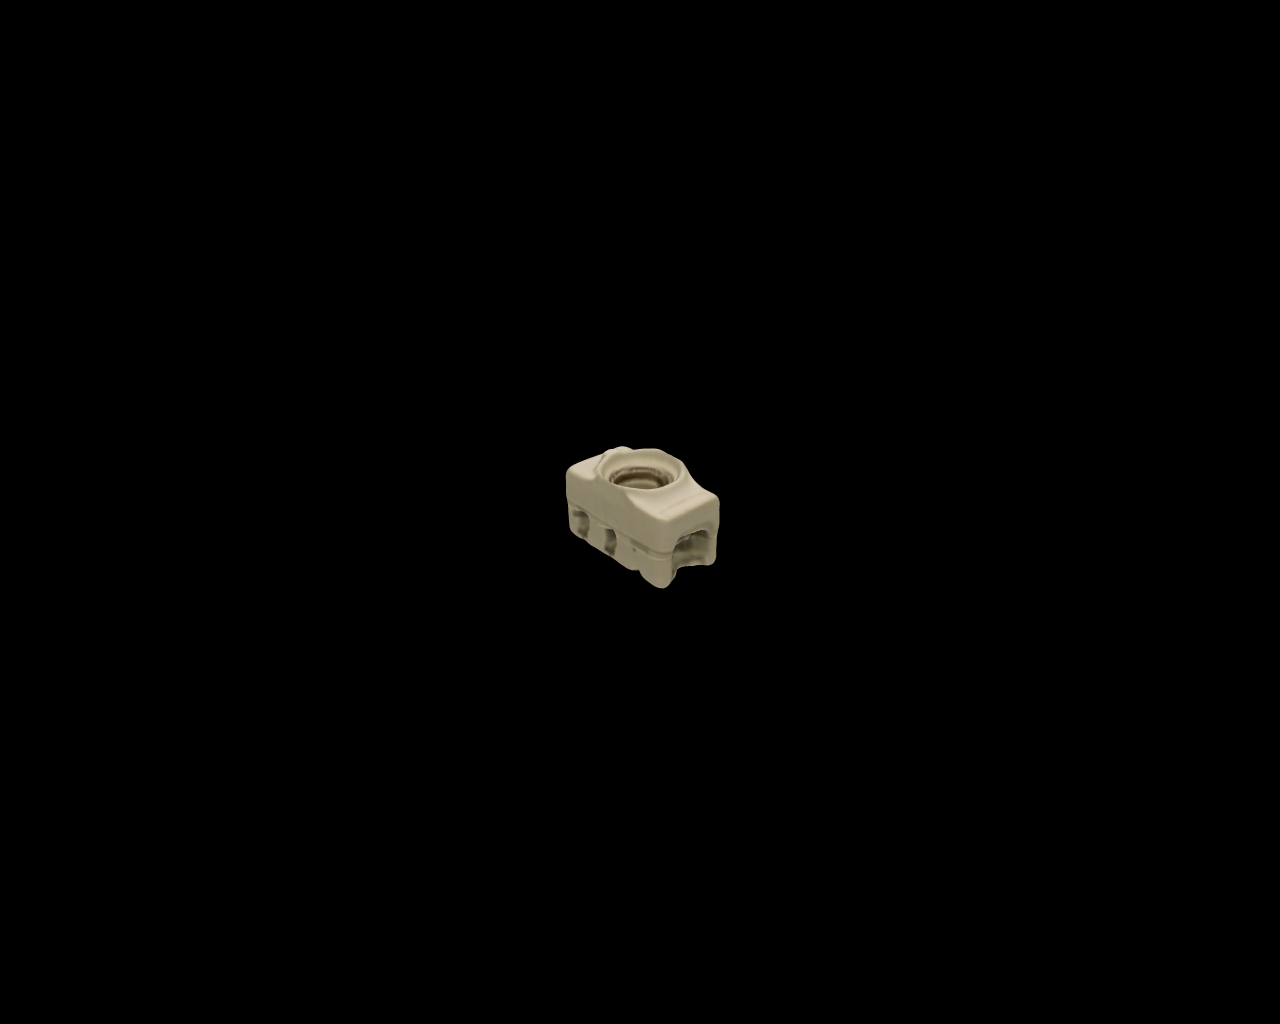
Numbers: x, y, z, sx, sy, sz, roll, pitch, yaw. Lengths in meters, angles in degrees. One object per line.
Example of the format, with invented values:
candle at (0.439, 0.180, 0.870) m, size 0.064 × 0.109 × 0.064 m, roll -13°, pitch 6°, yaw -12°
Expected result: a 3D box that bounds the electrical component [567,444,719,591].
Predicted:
electrical component at (0.001, -0.003, 0.650) m, size 0.050 × 0.055 × 0.089 m, roll -24°, pitch 39°, yaw -34°
